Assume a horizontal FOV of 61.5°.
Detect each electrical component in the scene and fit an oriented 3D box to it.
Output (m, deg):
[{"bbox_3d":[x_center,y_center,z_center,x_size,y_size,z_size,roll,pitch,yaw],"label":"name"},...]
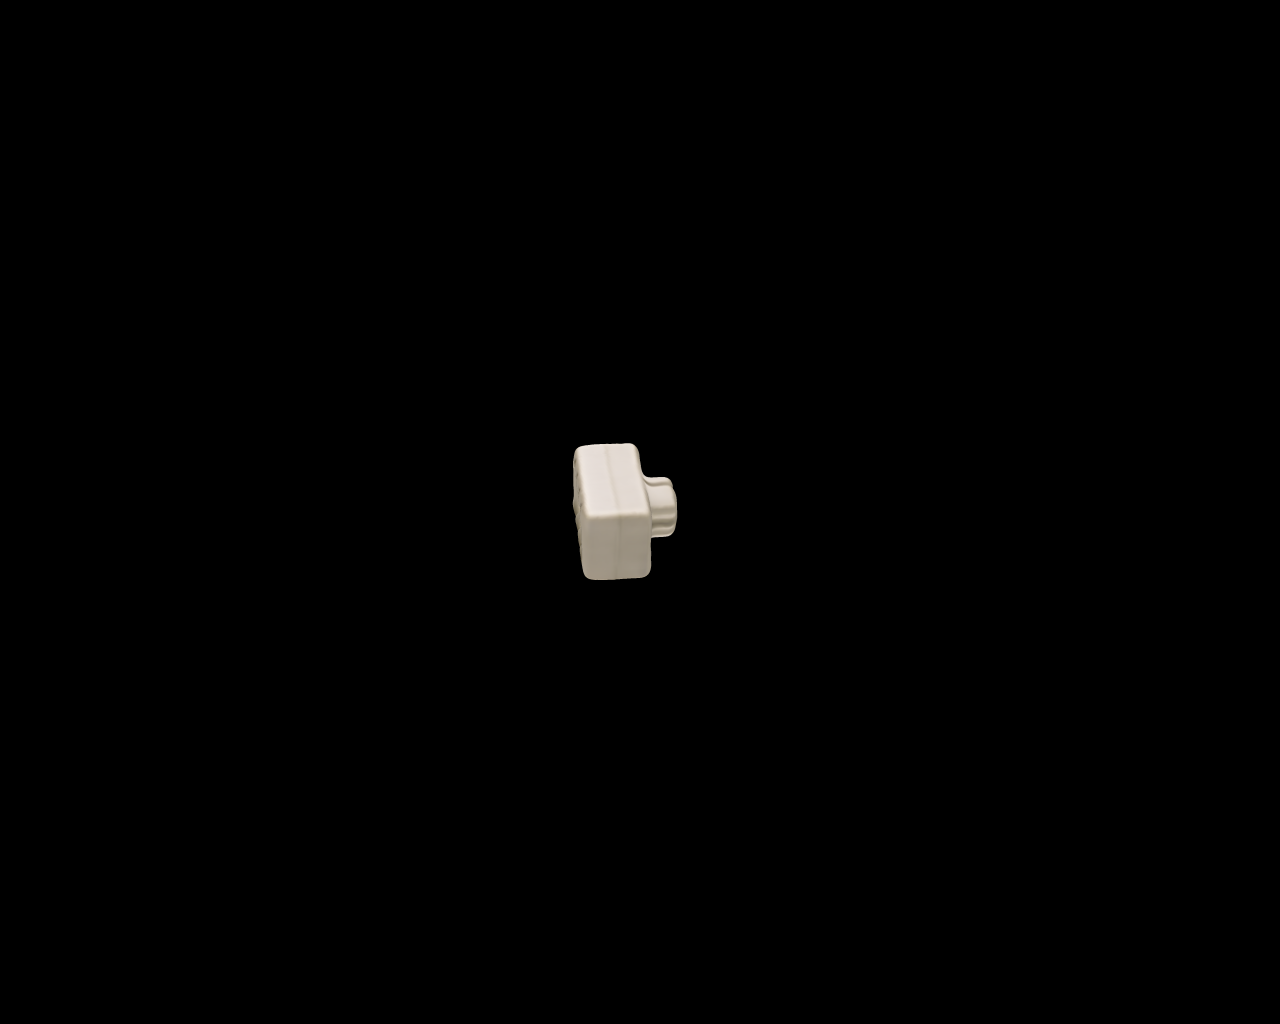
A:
[{"bbox_3d":[0.001,-0.003,0.650,0.076,0.047,0.083,-3,34,-5],"label":"electrical component"}]
